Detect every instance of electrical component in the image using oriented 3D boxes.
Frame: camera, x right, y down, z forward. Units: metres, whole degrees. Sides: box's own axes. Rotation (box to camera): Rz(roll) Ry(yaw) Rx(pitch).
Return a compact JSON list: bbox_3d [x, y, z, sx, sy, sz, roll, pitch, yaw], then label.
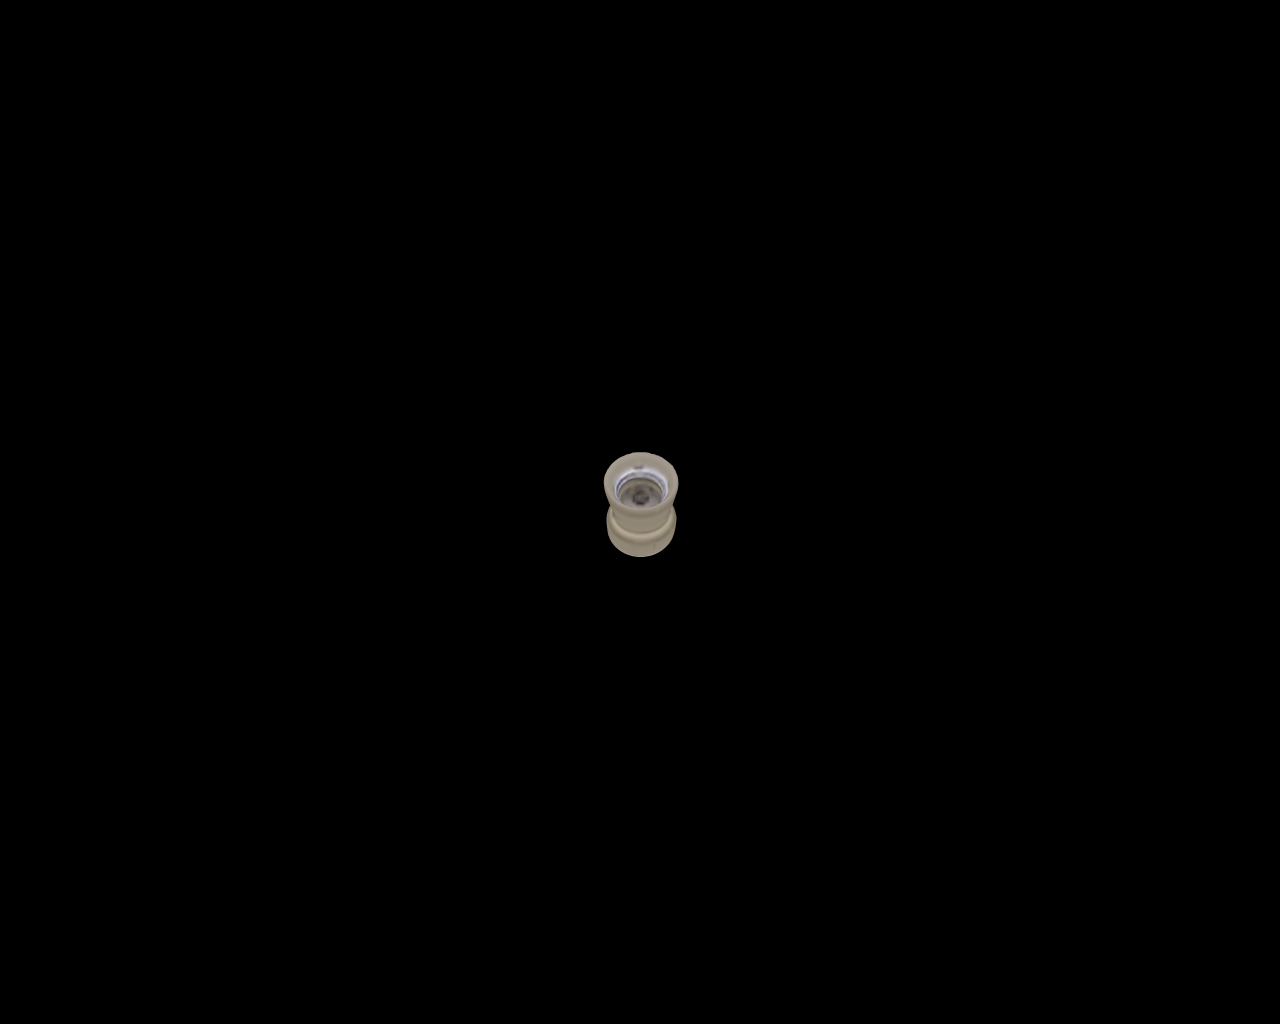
[{"bbox_3d":[0.001,-0.003,0.650,0.045,0.045,0.055,0,-36,0],"label":"electrical component"}]
